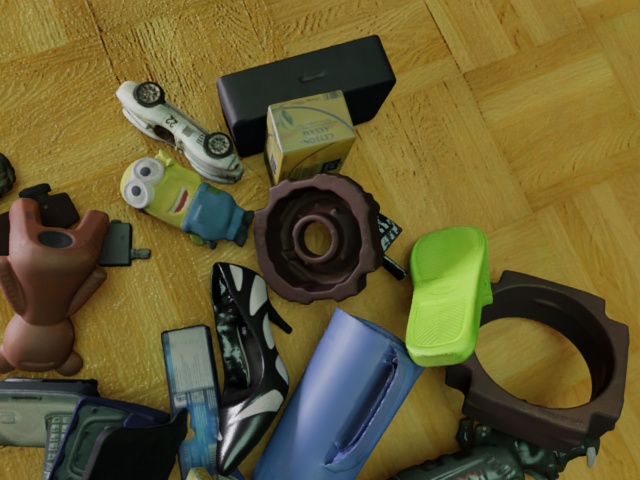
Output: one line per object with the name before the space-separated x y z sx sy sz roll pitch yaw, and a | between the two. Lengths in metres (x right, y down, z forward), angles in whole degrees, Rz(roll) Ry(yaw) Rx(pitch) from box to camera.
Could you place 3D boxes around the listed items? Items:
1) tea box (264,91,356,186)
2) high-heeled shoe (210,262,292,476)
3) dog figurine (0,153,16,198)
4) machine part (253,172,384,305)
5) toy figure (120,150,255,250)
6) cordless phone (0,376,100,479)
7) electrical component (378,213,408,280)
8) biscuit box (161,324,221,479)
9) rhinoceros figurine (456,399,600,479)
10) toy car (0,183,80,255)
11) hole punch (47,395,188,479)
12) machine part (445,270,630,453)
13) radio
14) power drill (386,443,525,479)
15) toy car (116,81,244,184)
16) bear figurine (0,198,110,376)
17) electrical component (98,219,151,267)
tea box | -0.020 -0.122 0.712 0.098 0.169 0.068 -15 79 -9
high-heeled shoe | -0.110 0.139 0.654 0.145 0.086 0.249 42 38 -19
dog figurine | -0.496 -0.087 0.645 0.191 0.172 0.121 -12 91 -3
machine part | -0.001 -0.002 0.699 0.180 0.056 0.179 2 95 21
toy figure | -0.179 -0.046 0.722 0.180 0.089 0.082 24 62 -11
cordless phone | -0.338 0.258 0.637 0.147 0.089 0.184 4 82 -7
electrical component | 0.082 0.000 0.749 0.119 0.075 0.048 38 77 6
biscuit box | -0.154 0.211 0.679 0.059 0.063 0.202 -9 80 -10
rhinoceros figurine | 0.280 0.275 0.719 0.190 0.073 0.112 -7 78 -9
toy car | -0.414 -0.002 0.693 0.202 0.053 0.089 -28 99 -13
hole punch | -0.228 0.242 0.603 0.092 0.115 0.142 15 84 40
machine part | 0.276 0.151 0.694 0.202 0.087 0.201 18 54 16
radio | -0.021 -0.194 0.746 0.230 0.131 0.073 -18 81 -10
power drill | 0.156 0.361 0.631 0.232 0.086 0.207 -25 77 -11
toy car | -0.191 -0.146 0.743 0.202 0.073 0.056 37 73 1
bear figurine | -0.334 0.067 0.664 0.120 0.195 0.132 8 32 -25
electrical component | -0.277 0.004 0.727 0.094 0.021 0.063 0 78 -7
